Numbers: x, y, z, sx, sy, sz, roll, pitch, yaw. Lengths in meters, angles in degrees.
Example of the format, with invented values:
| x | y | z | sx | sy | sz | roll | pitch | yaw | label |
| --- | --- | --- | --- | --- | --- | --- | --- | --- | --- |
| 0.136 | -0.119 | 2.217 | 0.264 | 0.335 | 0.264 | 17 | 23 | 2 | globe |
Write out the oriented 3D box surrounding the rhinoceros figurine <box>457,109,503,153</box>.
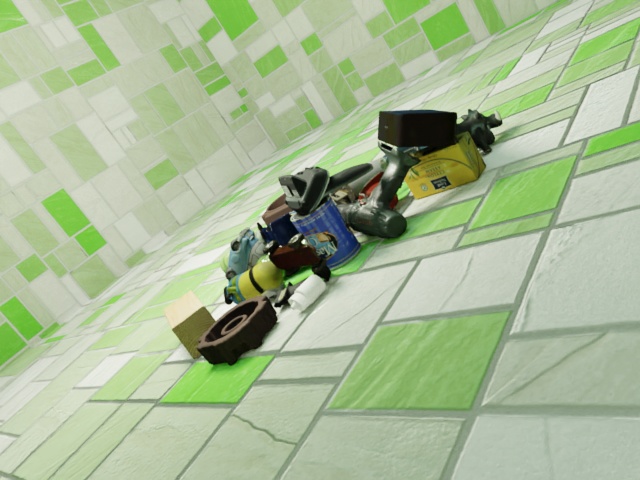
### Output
| x | y | z | sx | sy | sz | roll | pitch | yaw | label |
| --- | --- | --- | --- | --- | --- | --- | --- | --- | --- |
| 0.356 | -0.253 | 1.276 | 0.190 | 0.112 | 0.073 | -19 | 3 | -27 | rhinoceros figurine |

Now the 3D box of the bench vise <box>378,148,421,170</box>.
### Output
| x | y | z | sx | sy | sz | roll | pitch | yaw | label |
| --- | --- | --- | --- | --- | --- | --- | --- | --- | --- |
| 0.266 | -0.257 | 1.455 | 0.241 | 0.128 | 0.224 | -26 | 17 | 1 | bench vise |

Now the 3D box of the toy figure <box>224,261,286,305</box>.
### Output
| x | y | z | sx | sy | sz | roll | pitch | yaw | label |
| --- | --- | --- | --- | --- | --- | --- | --- | --- | --- |
| -0.163 | 0.107 | 1.276 | 0.180 | 0.089 | 0.082 | -16 | 31 | 40 | toy figure |

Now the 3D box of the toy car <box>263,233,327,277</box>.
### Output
| x | y | z | sx | sy | sz | roll | pitch | yaw | label |
| --- | --- | --- | --- | --- | --- | --- | --- | --- | --- |
| -0.053 | 0.031 | 1.151 | 0.053 | 0.089 | 0.202 | -46 | 14 | -25 | toy car |

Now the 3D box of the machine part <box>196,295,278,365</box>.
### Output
| x | y | z | sx | sy | sz | roll | pitch | yaw | label |
| --- | --- | --- | --- | --- | --- | --- | --- | --- | --- |
| -0.170 | 0.188 | 1.119 | 0.179 | 0.056 | 0.179 | -31 | 15 | 9 | machine part |

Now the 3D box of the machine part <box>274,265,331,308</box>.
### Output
| x | y | z | sx | sy | sz | roll | pitch | yaw | label |
| --- | --- | --- | --- | --- | --- | --- | --- | --- | --- |
| -0.039 | 0.099 | 1.160 | 0.139 | 0.039 | 0.084 | -32 | 8 | 11 | machine part |

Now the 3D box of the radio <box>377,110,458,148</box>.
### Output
| x | y | z | sx | sy | sz | roll | pitch | yaw | label |
| --- | --- | --- | --- | --- | --- | --- | --- | --- | --- |
| 0.210 | -0.248 | 1.183 | 0.131 | 0.073 | 0.230 | -2 | 16 | -4 | radio |

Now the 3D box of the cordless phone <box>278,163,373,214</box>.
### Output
| x | y | z | sx | sy | sz | roll | pitch | yaw | label |
| --- | --- | --- | --- | --- | --- | --- | --- | --- | --- |
| 0.014 | -0.130 | 1.167 | 0.184 | 0.088 | 0.147 | -26 | 13 | -15 | cordless phone |

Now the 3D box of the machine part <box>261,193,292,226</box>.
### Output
| x | y | z | sx | sy | sz | roll | pitch | yaw | label |
| --- | --- | --- | --- | --- | --- | --- | --- | --- | --- |
| -0.080 | -0.111 | 1.759 | 0.201 | 0.087 | 0.201 | -24 | 17 | 30 | machine part |

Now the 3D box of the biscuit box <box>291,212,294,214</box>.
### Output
| x | y | z | sx | sy | sz | roll | pitch | yaw | label |
| --- | --- | --- | --- | --- | --- | --- | --- | --- | --- |
| -0.042 | -0.057 | 1.568 | 0.203 | 0.062 | 0.059 | -18 | 23 | 44 | biscuit box |

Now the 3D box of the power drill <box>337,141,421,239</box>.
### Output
| x | y | z | sx | sy | sz | roll | pitch | yaw | label |
| --- | --- | --- | --- | --- | --- | --- | --- | --- | --- |
| 0.125 | -0.111 | 1.195 | 0.207 | 0.086 | 0.232 | -62 | 34 | 6 | power drill |

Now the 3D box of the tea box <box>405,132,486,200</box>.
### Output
| x | y | z | sx | sy | sz | roll | pitch | yaw | label |
| --- | --- | --- | --- | --- | --- | --- | --- | --- | --- |
| 0.273 | -0.166 | 1.215 | 0.170 | 0.098 | 0.068 | -19 | 21 | 45 | tea box |

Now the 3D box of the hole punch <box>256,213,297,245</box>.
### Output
| x | y | z | sx | sy | sz | roll | pitch | yaw | label |
| --- | --- | --- | --- | --- | --- | --- | --- | --- | --- |
| -0.094 | -0.004 | 1.408 | 0.092 | 0.142 | 0.116 | -28 | 5 | 6 | hole punch |

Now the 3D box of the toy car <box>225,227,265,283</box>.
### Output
| x | y | z | sx | sy | sz | roll | pitch | yaw | label |
| --- | --- | --- | --- | --- | --- | --- | --- | --- | --- |
| -0.188 | 0.052 | 1.448 | 0.103 | 0.161 | 0.109 | 17 | 25 | 7 | toy car |

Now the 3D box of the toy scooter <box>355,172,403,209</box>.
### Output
| x | y | z | sx | sy | sz | roll | pitch | yaw | label |
| --- | --- | --- | --- | --- | --- | --- | --- | --- | --- |
| 0.154 | -0.119 | 1.337 | 0.135 | 0.075 | 0.184 | -46 | 14 | -10 | toy scooter |

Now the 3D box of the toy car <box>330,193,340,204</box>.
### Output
| x | y | z | sx | sy | sz | roll | pitch | yaw | label |
| --- | --- | --- | --- | --- | --- | --- | --- | --- | --- |
| 0.087 | -0.141 | 1.533 | 0.202 | 0.073 | 0.056 | -46 | 2 | -37 | toy car |

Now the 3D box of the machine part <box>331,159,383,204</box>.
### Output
| x | y | z | sx | sy | sz | roll | pitch | yaw | label |
| --- | --- | --- | --- | --- | --- | --- | --- | --- | --- |
| 0.121 | -0.158 | 1.475 | 0.243 | 0.079 | 0.079 | -32 | 12 | -37 | machine part |
